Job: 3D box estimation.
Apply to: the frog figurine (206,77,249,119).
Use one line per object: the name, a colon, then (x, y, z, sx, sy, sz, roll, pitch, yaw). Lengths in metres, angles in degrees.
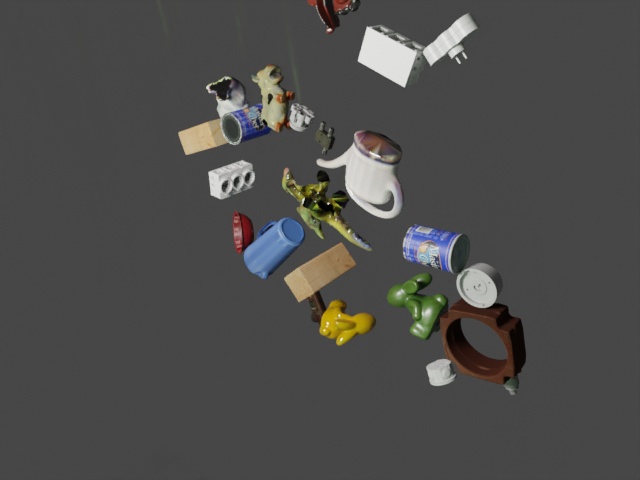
frog figurine: (-0.292, -0.459, 1.717, 0.138, 0.124, 0.156, 21, 161, 27)

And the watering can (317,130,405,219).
watering can: (0.111, -0.204, 1.424, 0.353, 0.105, 0.219, 42, 138, 33)

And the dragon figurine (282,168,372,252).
dragon figurine: (0.005, -0.080, 1.593, 0.414, 0.123, 0.238, 52, 165, 16)
